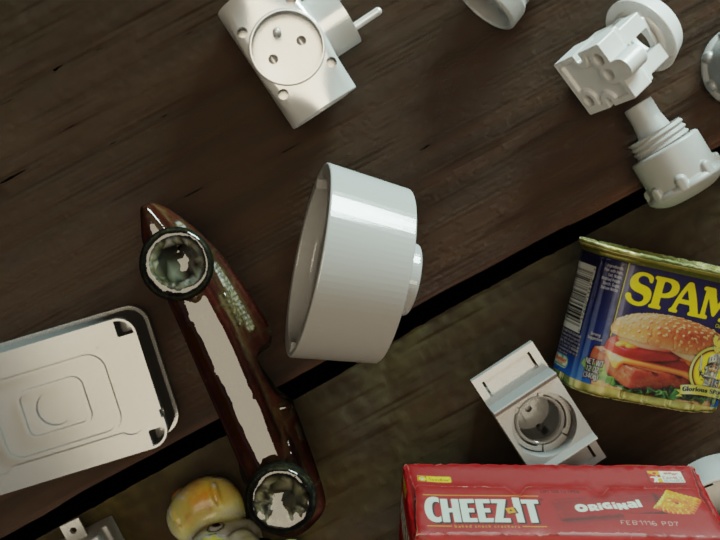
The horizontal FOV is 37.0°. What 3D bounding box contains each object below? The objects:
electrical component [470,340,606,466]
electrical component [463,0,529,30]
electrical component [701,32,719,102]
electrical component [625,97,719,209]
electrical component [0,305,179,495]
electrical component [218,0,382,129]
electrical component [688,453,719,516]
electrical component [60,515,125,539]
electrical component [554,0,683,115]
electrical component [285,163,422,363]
[{"bbox_3d":[0.101,0.083,0.625,0.042,0.064,0.081,-33,96,0],"label":"electrical component"},{"bbox_3d":[0.085,-0.168,0.614,0.040,0.040,0.046,38,86,-6],"label":"electrical component"},{"bbox_3d":[0.228,-0.119,0.615,0.048,0.062,0.048,0,95,-4],"label":"electrical component"},{"bbox_3d":[0.178,-0.070,0.626,0.048,0.048,0.062,-31,90,0],"label":"electrical component"},{"bbox_3d":[-0.167,0.072,0.609,0.113,0.057,0.078,-17,96,-2],"label":"electrical component"},{"bbox_3d":[-0.026,-0.133,0.607,0.079,0.044,0.077,-34,96,0],"label":"electrical component"},{"bbox_3d":[0.227,0.163,0.652,0.099,0.064,0.099,1,93,10],"label":"electrical component"},{"bbox_3d":[-0.154,0.177,0.620,0.048,0.055,0.066,-26,96,-1],"label":"electrical component"},{"bbox_3d":[0.150,-0.124,0.612,0.055,0.066,0.048,-43,101,-19],"label":"electrical component"},{"bbox_3d":[0.000,0.000,0.592,0.060,0.108,0.108,11,94,-10],"label":"electrical component"}]
